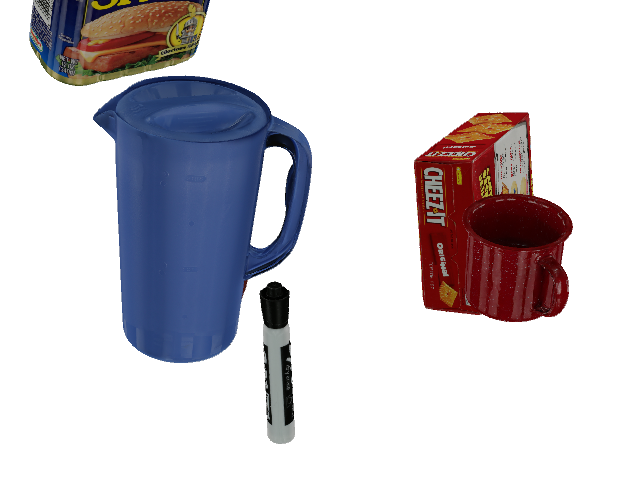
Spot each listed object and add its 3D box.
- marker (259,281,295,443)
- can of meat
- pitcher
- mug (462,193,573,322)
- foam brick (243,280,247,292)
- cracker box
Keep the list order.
[{"bbox_3d":[-0.028,0.080,0.694,0.020,0.121,0.020,-1,30,0],"label":"marker"},{"bbox_3d":[-0.108,-0.138,0.589,0.101,0.057,0.084,-19,-30,-33],"label":"can of meat"},{"bbox_3d":[-0.109,-0.013,0.951,0.144,0.243,0.149,-22,42,-39],"label":"pitcher"},{"bbox_3d":[0.174,0.022,0.921,0.093,0.081,0.117,-17,36,-23],"label":"mug"},{"bbox_3d":[-0.116,0.031,1.142,0.078,0.051,0.053,16,30,1],"label":"foam brick"},{"bbox_3d":[0.170,-0.036,1.151,0.072,0.164,0.213,3,20,27],"label":"cracker box"}]
